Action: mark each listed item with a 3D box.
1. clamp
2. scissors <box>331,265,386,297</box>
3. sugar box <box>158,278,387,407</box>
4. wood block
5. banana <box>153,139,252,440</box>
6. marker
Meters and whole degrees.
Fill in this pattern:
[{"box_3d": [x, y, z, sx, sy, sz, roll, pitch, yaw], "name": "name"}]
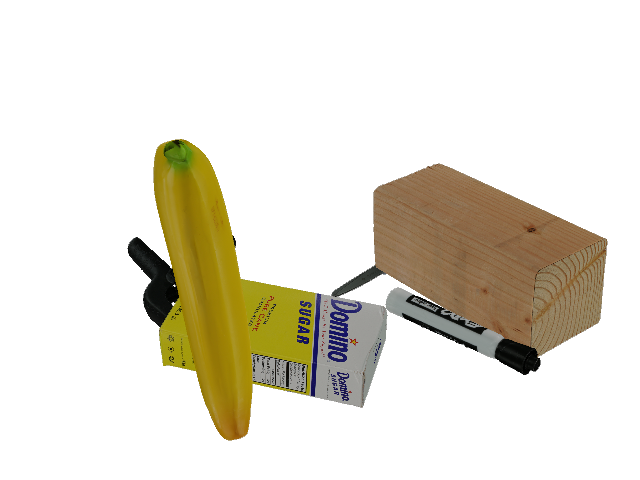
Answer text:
[{"box_3d": [-0.140, 0.043, 1.152, 0.120, 0.039, 0.171, -14, 39, -7], "name": "clamp"}, {"box_3d": [0.067, 0.015, 1.199, 0.201, 0.016, 0.096, -12, 42, -35], "name": "scissors"}, {"box_3d": [-0.038, 0.080, 0.902, 0.176, 0.048, 0.093, 8, 35, 12], "name": "sugar box"}, {"box_3d": [0.148, 0.012, 0.976, 0.090, 0.090, 0.206, -22, 34, -31], "name": "wood block"}, {"box_3d": [-0.068, 0.020, 0.605, 0.037, 0.198, 0.069, -5, 31, 8], "name": "banana"}, {"box_3d": [0.097, 0.062, 0.730, 0.121, 0.020, 0.020, 24, 15, 37], "name": "marker"}]
